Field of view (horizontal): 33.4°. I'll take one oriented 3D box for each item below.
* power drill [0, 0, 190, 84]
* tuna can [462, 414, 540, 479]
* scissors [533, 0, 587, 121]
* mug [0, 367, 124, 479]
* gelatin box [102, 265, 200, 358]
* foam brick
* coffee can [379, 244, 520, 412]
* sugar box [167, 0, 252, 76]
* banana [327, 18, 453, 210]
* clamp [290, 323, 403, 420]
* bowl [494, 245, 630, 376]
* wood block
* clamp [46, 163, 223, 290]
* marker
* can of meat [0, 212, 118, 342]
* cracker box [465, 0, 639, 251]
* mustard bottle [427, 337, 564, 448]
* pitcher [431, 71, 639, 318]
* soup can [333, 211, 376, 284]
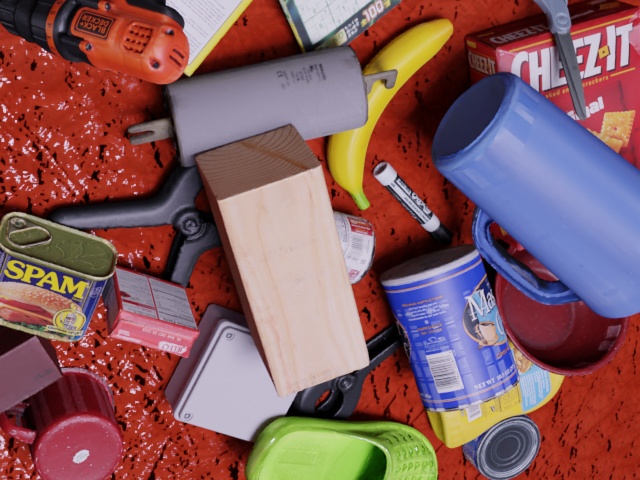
[{"bbox_3d":[-0.152,-0.222,0.829,0.187,0.185,0.057,-67,154,-4],"label":"power drill"},{"bbox_3d":[0.207,0.230,1.217,0.086,0.034,0.086,-8,114,-20],"label":"tuna can"},{"bbox_3d":[0.203,-0.210,0.986,0.096,0.016,0.201,9,72,-8],"label":"scissors"},{"bbox_3d":[-0.238,0.173,0.978,0.117,0.082,0.093,21,102,-28],"label":"mug"},{"bbox_3d":[-0.150,0.062,0.931,0.073,0.089,0.030,19,109,-24],"label":"gelatin box"},{"bbox_3d":[-0.278,0.112,0.954,0.078,0.051,0.053,-30,120,-9],"label":"foam brick"},{"bbox_3d":[0.129,0.086,1.060,0.102,0.103,0.140,-21,96,-14],"label":"coffee can"},{"bbox_3d":[-0.092,-0.236,0.894,0.093,0.048,0.176,40,88,-31],"label":"sugar box"},{"bbox_3d":[0.055,-0.128,1.006,0.069,0.037,0.198,19,103,-38],"label":"banana"},{"bbox_3d":[0.014,0.130,1.090,0.120,0.039,0.171,33,94,-31],"label":"clamp"},{"bbox_3d":[0.245,0.068,1.130,0.162,0.055,0.162,5,73,-19],"label":"bowl"},{"bbox_3d":[-0.029,0.020,0.917,0.090,0.091,0.206,-19,122,-8],"label":"wood block"},{"bbox_3d":[-0.131,-0.022,0.969,0.210,0.036,0.164,-43,121,3],"label":"clamp"},{"bbox_3d":[0.096,-0.034,1.070,0.020,0.020,0.121,-46,120,0],"label":"marker"},{"bbox_3d":[-0.237,0.034,0.919,0.102,0.057,0.084,19,123,-15],"label":"can of meat"},{"bbox_3d":[0.243,-0.116,1.068,0.164,0.072,0.214,-18,116,-15],"label":"cracker box"},{"bbox_3d":[0.207,0.149,1.169,0.191,0.058,0.096,-21,110,-14],"label":"mustard bottle"},{"bbox_3d":[0.213,-0.037,0.984,0.242,0.145,0.149,36,84,-22],"label":"pitcher"},{"bbox_3d":[-0.007,0.001,1.013,0.102,0.069,0.068,13,105,-27],"label":"soup can"}]
